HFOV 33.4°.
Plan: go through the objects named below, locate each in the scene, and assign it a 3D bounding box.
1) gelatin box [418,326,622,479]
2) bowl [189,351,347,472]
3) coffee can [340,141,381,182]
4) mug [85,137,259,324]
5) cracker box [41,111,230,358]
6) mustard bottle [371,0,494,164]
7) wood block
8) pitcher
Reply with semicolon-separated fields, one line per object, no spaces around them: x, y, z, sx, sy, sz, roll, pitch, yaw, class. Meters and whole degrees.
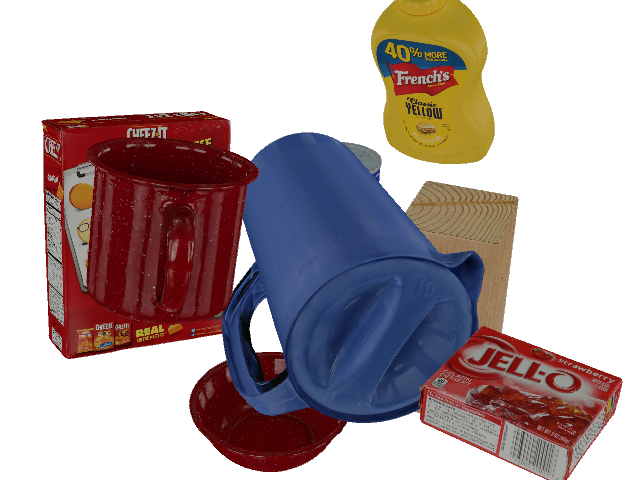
0.110;0.087;0.589;0.089;0.030;0.073;21;35;29;gelatin box
-0.049;0.181;1.071;0.162;0.055;0.162;1;31;-1;bowl
0.021;-0.041;1.342;0.103;0.140;0.103;2;27;-1;coffee can
-0.082;-0.001;0.576;0.093;0.081;0.117;3;19;-17;mug
-0.172;-0.009;1.002;0.163;0.214;0.072;-7;18;-30;cracker box
0.092;-0.150;0.894;0.096;0.058;0.191;14;-37;24;mustard bottle
0.123;0.060;1.002;0.091;0.206;0.090;12;34;17;wood block
0.004;0.019;0.794;0.149;0.145;0.243;4;27;-19;pitcher
